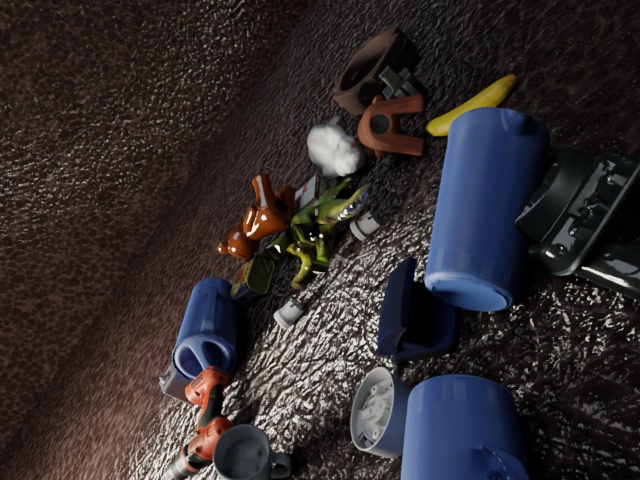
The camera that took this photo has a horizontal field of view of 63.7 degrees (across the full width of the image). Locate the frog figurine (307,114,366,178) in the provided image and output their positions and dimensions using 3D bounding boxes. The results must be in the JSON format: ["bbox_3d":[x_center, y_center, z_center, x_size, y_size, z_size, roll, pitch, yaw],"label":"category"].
[{"bbox_3d":[0.036,-0.193,1.162,0.163,0.123,0.134,-101,17,-46],"label":"frog figurine"}]

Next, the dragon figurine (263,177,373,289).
[{"bbox_3d":[0.003,-0.053,1.047,0.403,0.121,0.249,-40,20,40],"label":"dragon figurine"}]
